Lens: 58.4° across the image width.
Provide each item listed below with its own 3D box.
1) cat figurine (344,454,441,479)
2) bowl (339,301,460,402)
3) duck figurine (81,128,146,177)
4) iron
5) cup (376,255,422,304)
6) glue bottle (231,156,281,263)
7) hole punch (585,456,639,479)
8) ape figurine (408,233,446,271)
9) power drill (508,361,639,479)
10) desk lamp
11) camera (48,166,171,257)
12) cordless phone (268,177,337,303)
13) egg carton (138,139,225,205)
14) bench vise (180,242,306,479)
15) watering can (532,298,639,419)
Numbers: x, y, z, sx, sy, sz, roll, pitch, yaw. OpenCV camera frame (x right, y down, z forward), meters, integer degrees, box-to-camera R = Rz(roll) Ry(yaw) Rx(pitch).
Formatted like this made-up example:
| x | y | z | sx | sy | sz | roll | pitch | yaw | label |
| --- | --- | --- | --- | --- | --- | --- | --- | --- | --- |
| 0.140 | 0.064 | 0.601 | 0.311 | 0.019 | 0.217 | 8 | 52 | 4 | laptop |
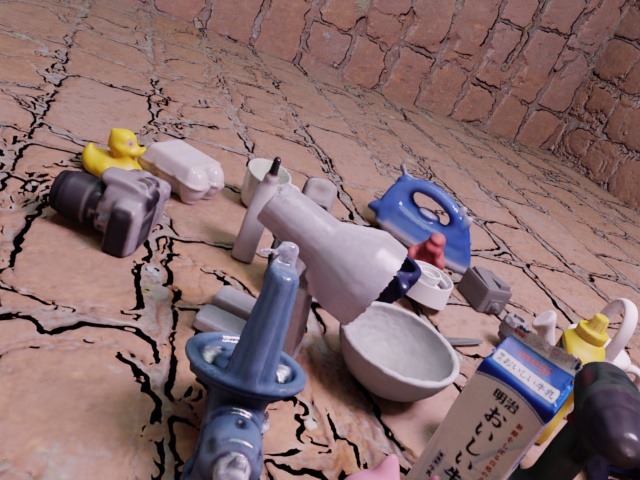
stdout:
| x | y | z | sx | sy | sz | roll | pitch | yaw | label |
| --- | --- | --- | --- | --- | --- | --- | --- | --- | --- |
| 0.057 | 0.239 | 0.508 | 0.128 | 0.118 | 0.067 | 5 | 30 | -36 | cat figurine |
| 0.093 | 0.158 | 0.756 | 0.167 | 0.075 | 0.167 | 20 | 25 | -9 | bowl |
| -0.346 | -0.150 | 0.975 | 0.105 | 0.086 | 0.077 | 18 | 25 | -13 | duck figurine |
| 0.239 | -0.049 | 1.223 | 0.257 | 0.141 | 0.119 | 34 | 26 | 21 | iron |
| 0.106 | 0.076 | 0.910 | 0.092 | 0.095 | 0.117 | 16 | 26 | -17 | cup |
| -0.093 | -0.053 | 0.897 | 0.037 | 0.173 | 0.078 | 20 | 24 | -7 | glue bottle |
| 0.407 | 0.292 | 0.744 | 0.109 | 0.091 | 0.101 | 20 | 25 | -9 | hole punch |
| 0.210 | 0.026 | 1.106 | 0.077 | 0.092 | 0.076 | 34 | 26 | 23 | ape figurine |
| 0.274 | 0.229 | 0.612 | 0.075 | 0.208 | 0.230 | 31 | 25 | 16 | power drill |
| -0.024 | 0.050 | 0.702 | 0.203 | 0.213 | 0.118 | 25 | 24 | 4 | desk lamp |
| -0.300 | -0.063 | 0.822 | 0.137 | 0.101 | 0.143 | 21 | 24 | -5 | camera |
| 0.008 | 0.003 | 0.860 | 0.148 | 0.185 | 0.094 | 11 | 27 | -27 | cordless phone |
| -0.249 | -0.126 | 1.033 | 0.150 | 0.069 | 0.107 | 30 | 25 | 14 | egg carton |
| -0.053 | 0.124 | 0.519 | 0.122 | 0.220 | 0.207 | 10 | 28 | -28 | bench vise |
| 0.405 | 0.170 | 0.866 | 0.173 | 0.194 | 0.101 | 17 | 25 | -15 | watering can |
